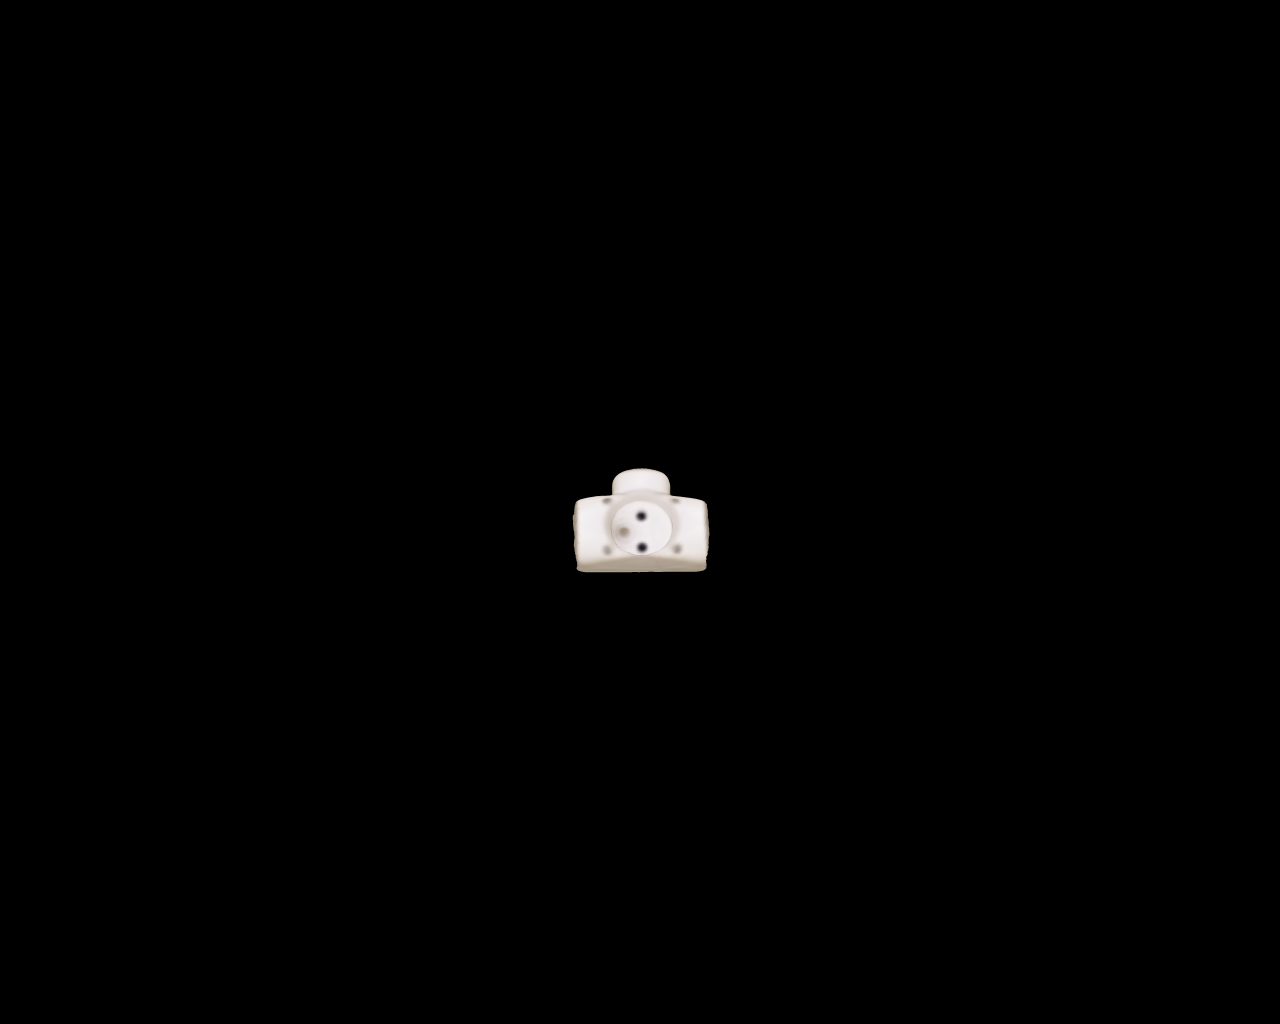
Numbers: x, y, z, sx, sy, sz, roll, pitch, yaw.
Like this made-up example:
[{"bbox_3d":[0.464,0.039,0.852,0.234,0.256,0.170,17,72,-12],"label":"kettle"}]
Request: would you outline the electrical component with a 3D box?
[{"bbox_3d":[0.001,-0.003,0.650,0.077,0.079,0.044,0,-21,0],"label":"electrical component"}]
